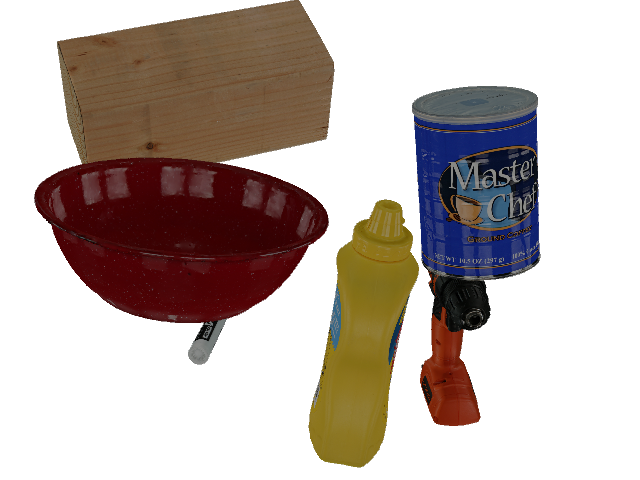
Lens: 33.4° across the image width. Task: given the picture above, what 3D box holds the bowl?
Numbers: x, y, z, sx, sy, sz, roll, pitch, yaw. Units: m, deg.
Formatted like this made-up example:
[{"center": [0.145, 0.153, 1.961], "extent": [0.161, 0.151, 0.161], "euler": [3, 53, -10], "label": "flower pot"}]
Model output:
[{"center": [-0.078, 0.003, 0.598], "extent": [0.162, 0.055, 0.162], "euler": [7, 20, -3], "label": "bowl"}]

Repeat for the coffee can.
[{"center": [0.132, -0.050, 0.899], "extent": [0.103, 0.140, 0.103], "euler": [-5, 20, 2], "label": "coffee can"}]

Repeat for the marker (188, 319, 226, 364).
[{"center": [-0.101, 0.080, 1.008], "extent": [0.020, 0.020, 0.121], "euler": [0, 23, 9], "label": "marker"}]

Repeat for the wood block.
[{"center": [-0.102, -0.122, 0.883], "extent": [0.205, 0.090, 0.091], "euler": [-13, -37, -16], "label": "wood block"}]

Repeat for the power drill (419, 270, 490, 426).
[{"center": [0.144, 0.100, 1.139], "extent": [0.057, 0.188, 0.184], "euler": [-1, 25, -2], "label": "power drill"}]

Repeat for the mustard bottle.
[{"center": [0.032, 0.059, 0.760], "extent": [0.058, 0.192, 0.096], "euler": [10, 28, 3], "label": "mustard bottle"}]
